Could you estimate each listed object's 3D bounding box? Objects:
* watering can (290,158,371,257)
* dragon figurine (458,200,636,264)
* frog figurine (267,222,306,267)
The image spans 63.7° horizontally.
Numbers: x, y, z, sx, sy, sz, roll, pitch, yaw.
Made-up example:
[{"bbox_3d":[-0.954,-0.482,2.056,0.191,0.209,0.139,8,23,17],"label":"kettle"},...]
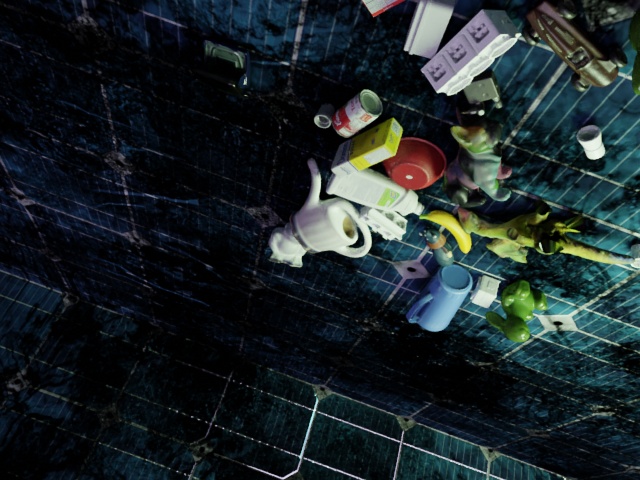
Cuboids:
[{"bbox_3d":[0.004,-0.074,1.475,0.222,0.106,0.343,-17,121,38],"label":"watering can"},{"bbox_3d":[0.548,0.007,1.323,0.410,0.124,0.240,24,165,-2],"label":"dragon figurine"},{"bbox_3d":[-0.090,-0.006,1.645,0.138,0.124,0.157,23,111,11],"label":"frog figurine"}]
